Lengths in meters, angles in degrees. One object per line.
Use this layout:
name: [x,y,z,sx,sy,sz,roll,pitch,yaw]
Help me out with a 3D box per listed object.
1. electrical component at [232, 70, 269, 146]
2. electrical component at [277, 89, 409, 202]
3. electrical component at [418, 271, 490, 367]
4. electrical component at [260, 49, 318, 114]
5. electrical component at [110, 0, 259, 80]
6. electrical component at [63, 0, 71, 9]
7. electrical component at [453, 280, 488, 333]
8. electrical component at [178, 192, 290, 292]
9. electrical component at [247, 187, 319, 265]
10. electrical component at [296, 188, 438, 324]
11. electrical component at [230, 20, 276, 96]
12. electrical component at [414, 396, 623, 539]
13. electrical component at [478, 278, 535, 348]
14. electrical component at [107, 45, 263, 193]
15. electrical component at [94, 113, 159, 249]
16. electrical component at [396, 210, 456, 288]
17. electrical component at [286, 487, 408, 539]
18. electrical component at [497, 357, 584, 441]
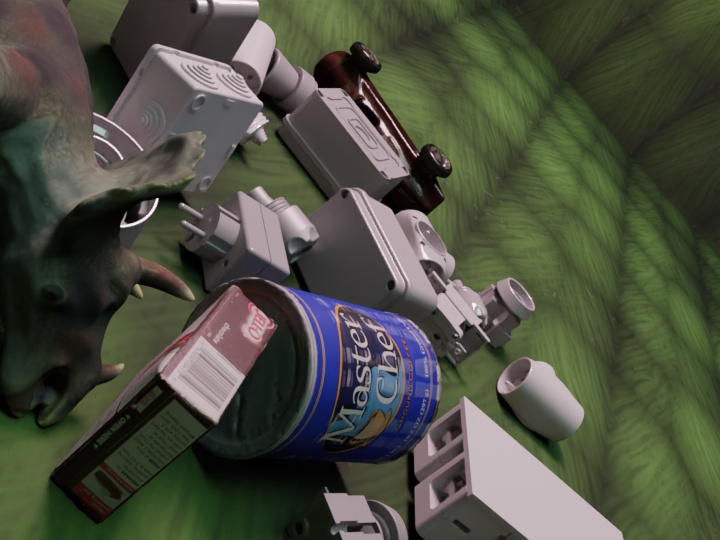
electrical component: [-0.109,-0.139,0.915,0.081,0.043,0.043,48,22,-3]
electrical component: [-0.016,-0.113,1.031,0.113,0.057,0.078,52,22,6]
electrical component: [0.072,0.047,0.962,0.081,0.042,0.064,51,23,5]
electrical component: [-0.075,-0.183,1.049,0.055,0.045,0.045,33,27,-36]
electrical component: [-0.140,-0.190,0.841,0.057,0.113,0.078,-11,62,-44]
electrical component: [-0.249,-0.186,0.663,0.108,0.056,0.108,48,47,-4]
electrical component: [0.102,0.033,1.051,0.035,0.035,0.061,34,24,-34]
electrical component: [-0.095,-0.021,0.747,0.077,0.047,0.065,33,28,-36]
electrical component: [-0.065,-0.036,0.834,0.062,0.043,0.043,51,22,7]
electrical component: [0.000,0.000,0.854,0.057,0.078,0.113,24,33,-52]
electrical component: [-0.121,-0.201,0.988,0.079,0.043,0.077,25,40,-13]
electrical component: [0.119,0.195,0.789,0.186,0.060,0.105,41,23,-20]
electrical component: [0.142,0.040,1.086,0.066,0.055,0.048,42,23,-18]
electrical component: [-0.126,-0.102,0.754,0.048,0.099,0.100,44,19,21]
electrical component: [-0.174,-0.049,0.655,0.099,0.064,0.099,27,41,-27]
electrical component: [0.065,-0.009,1.034,0.079,0.044,0.077,36,26,-32]
electrical component: [-0.005,0.159,0.632,0.055,0.048,0.066,12,42,-46]
electrical component: [0.172,0.115,1.038,0.077,0.044,0.079,42,23,-19]
